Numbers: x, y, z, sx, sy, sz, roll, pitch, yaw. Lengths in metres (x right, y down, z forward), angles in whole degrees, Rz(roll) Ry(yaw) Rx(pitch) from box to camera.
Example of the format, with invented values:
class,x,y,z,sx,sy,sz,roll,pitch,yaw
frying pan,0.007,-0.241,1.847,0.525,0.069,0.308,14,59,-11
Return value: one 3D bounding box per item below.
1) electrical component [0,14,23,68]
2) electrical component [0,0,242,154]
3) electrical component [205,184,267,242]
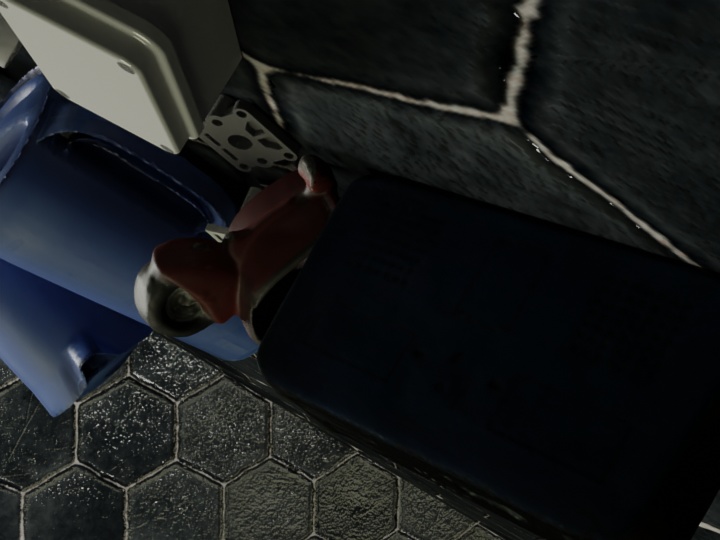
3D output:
class,x,y,z,sx,sy,sz,roll,pitch,yaw
electrical component,-0.211,-0.150,0.571,0.077,0.043,0.079,33,168,-17
electrical component,-0.103,-0.105,0.470,0.078,0.057,0.113,28,168,6
electrical component,-0.061,-0.019,0.720,0.042,0.063,0.081,14,161,30
